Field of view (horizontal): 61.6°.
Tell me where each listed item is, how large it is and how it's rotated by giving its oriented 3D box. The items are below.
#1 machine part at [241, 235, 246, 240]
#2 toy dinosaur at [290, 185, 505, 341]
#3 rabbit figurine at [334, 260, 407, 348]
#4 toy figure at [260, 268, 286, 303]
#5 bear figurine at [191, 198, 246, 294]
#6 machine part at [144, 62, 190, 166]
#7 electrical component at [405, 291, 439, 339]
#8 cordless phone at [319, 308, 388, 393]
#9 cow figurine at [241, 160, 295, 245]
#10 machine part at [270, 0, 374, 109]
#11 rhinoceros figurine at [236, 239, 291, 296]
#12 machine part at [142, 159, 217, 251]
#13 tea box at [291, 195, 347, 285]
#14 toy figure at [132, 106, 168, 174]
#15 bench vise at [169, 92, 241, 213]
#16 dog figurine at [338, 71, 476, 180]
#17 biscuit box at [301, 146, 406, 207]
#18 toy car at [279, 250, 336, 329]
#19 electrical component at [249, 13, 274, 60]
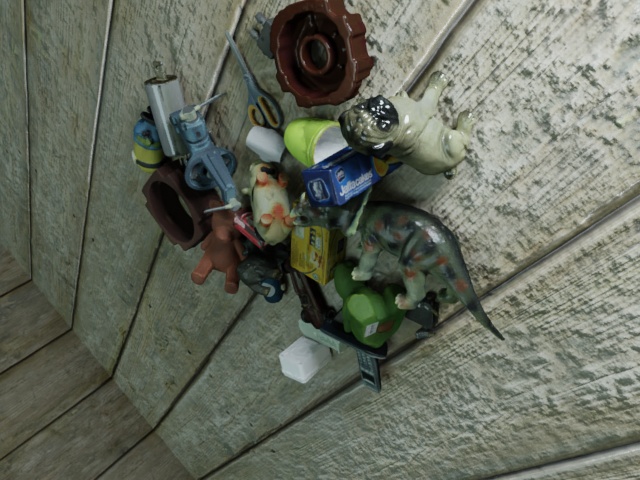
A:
[{"bbox_3d":[-0.186,-0.032,1.277,0.139,0.039,0.084,45,145,7],"label":"machine part"},{"bbox_3d":[0.151,0.005,0.915,0.405,0.131,0.192,25,134,22],"label":"toy dinosaur"},{"bbox_3d":[0.090,0.117,1.071,0.158,0.121,0.170,84,160,-48],"label":"rabbit figurine"},{"bbox_3d":[-0.114,0.081,1.276,0.058,0.064,0.154,-101,8,-53],"label":"toy figure"},{"bbox_3d":[-0.215,0.011,1.217,0.120,0.132,0.195,17,139,-3],"label":"bear figurine"},{"bbox_3d":[-0.336,-0.278,1.209,0.079,0.079,0.242,17,130,36],"label":"machine part"},{"bbox_3d":[0.194,0.138,1.018,0.078,0.045,0.102,25,133,28],"label":"electrical component"},{"bbox_3d":[0.082,0.250,1.189,0.147,0.089,0.184,20,135,34],"label":"cordless phone"},{"bbox_3d":[-0.104,-0.080,1.080,0.127,0.085,0.195,119,144,-54],"label":"cow figurine"},{"bbox_3d":[0.000,-0.299,0.865,0.180,0.056,0.179,19,125,29],"label":"machine part"},{"bbox_3d":[-0.122,0.039,1.154,0.112,0.190,0.073,24,122,0],"label":"rhinoceros figurine"},{"bbox_3d":[-0.344,-0.087,1.354,0.201,0.087,0.201,54,142,-3],"label":"machine part"},{"bbox_3d":[-0.002,-0.003,1.089,0.098,0.068,0.169,31,137,26],"label":"tea box"},{"bbox_3d":[-0.413,-0.237,1.315,0.089,0.082,0.180,46,139,12],"label":"toy figure"},{"bbox_3d":[-0.231,-0.167,1.136,0.241,0.129,0.223,57,153,26],"label":"bench vise"},{"bbox_3d":[0.123,-0.136,0.770,0.172,0.190,0.121,53,141,-2],"label":"dog figurine"},{"bbox_3d":[0.061,-0.115,0.835,0.063,0.203,0.059,4,119,42],"label":"biscuit box"},{"bbox_3d":[-0.032,0.116,1.224,0.089,0.053,0.202,-2,118,49],"label":"toy car"},{"bbox_3d":[-0.085,-0.352,0.948,0.094,0.021,0.063,46,141,7],"label":"electrical component"}]
